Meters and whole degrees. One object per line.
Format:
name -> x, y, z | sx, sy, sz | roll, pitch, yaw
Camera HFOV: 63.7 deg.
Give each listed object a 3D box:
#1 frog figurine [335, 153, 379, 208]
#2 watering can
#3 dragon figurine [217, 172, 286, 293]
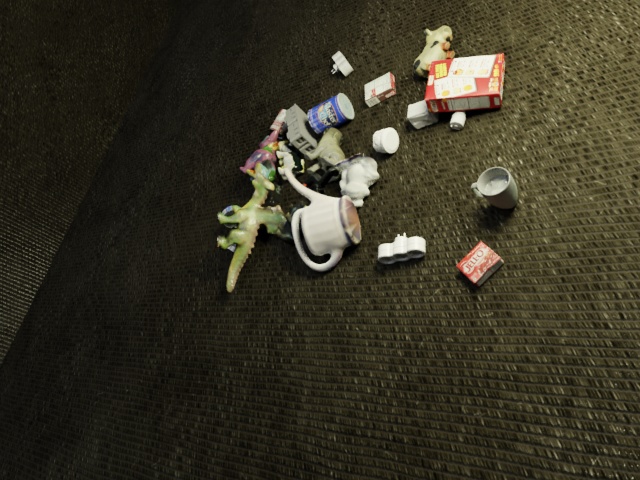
frog figurine -> 0.125, -0.186, 1.641 | 0.136, 0.123, 0.160 | -15, 89, 24
watering can -> 0.005, -0.080, 1.581 | 0.223, 0.104, 0.350 | -16, 82, 23
dragon figurine -> -0.220, -0.031, 1.787 | 0.242, 0.121, 0.414 | -8, 78, 17
